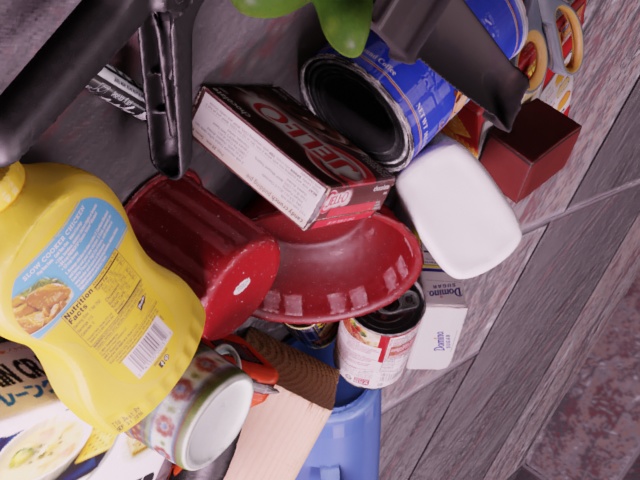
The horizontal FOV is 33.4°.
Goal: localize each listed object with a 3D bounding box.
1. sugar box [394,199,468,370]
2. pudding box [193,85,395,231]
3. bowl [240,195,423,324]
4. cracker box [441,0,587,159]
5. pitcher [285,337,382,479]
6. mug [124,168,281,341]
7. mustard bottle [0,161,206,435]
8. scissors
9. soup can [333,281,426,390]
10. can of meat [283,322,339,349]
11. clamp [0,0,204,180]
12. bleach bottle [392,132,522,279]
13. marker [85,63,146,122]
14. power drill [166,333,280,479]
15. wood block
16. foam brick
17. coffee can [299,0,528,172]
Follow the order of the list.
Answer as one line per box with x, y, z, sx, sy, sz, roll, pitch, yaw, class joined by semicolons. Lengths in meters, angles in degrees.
0.099;0.024;0.993;0.093;0.048;0.176;99;-11;-47;sugar box
-0.019;-0.055;0.686;0.089;0.114;0.039;-12;135;-60;pudding box
-0.005;0.001;0.804;0.162;0.162;0.055;88;-2;-56;bowl
0.174;-0.133;1.028;0.164;0.072;0.213;-48;158;-15;cracker box
0.003;0.210;1.068;0.144;0.149;0.243;-40;150;-32;pitcher
-0.078;0.016;0.706;0.093;0.082;0.117;-51;158;-11;mug
-0.138;0.016;0.568;0.096;0.058;0.191;-54;137;-23;mustard bottle
0.168;-0.206;0.882;0.096;0.016;0.201;-47;128;-15;scissors
0.049;0.077;0.918;0.068;0.068;0.102;-42;159;-29;soup can
0.004;0.041;0.944;0.102;0.057;0.084;-51;160;-10;can of meat
-0.081;-0.123;0.539;0.210;0.036;0.164;-66;160;4;clamp
0.100;-0.046;0.884;0.068;0.102;0.251;-33;-171;7;bleach bottle
-0.110;-0.082;0.588;0.020;0.020;0.121;-57;158;2;marker
-0.101;0.164;0.819;0.057;0.185;0.188;16;95;-26;power drill
-0.070;0.194;0.924;0.206;0.091;0.090;-62;-177;17;wood block
0.187;-0.082;0.960;0.078;0.053;0.051;-34;152;-32;foam brick
0.069;-0.132;0.771;0.140;0.103;0.103;-45;156;-23;coffee can
